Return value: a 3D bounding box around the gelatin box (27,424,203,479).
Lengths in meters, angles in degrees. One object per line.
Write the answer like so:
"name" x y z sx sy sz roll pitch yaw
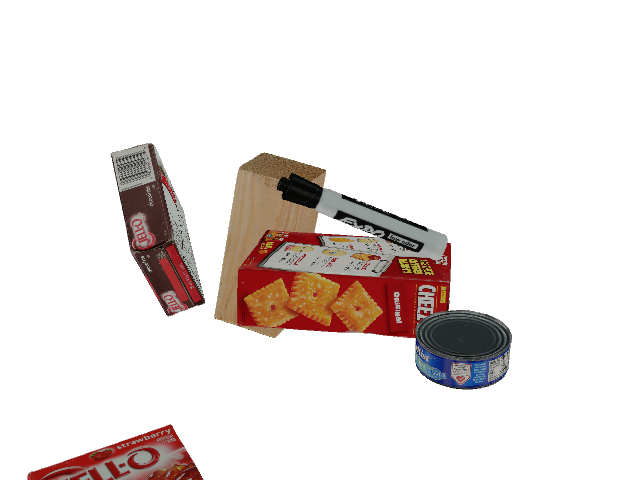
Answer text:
"gelatin box" -0.112 0.145 0.596 0.089 0.030 0.073 -16 28 -20

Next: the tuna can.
"tuna can" 0.127 0.097 0.957 0.086 0.034 0.086 0 26 0

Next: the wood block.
"wood block" -0.065 0.004 1.361 0.090 0.206 0.090 17 22 13

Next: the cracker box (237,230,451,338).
"cracker box" 0.030 0.046 1.140 0.214 0.072 0.164 4 15 6

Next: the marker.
"marker" 0.028 -0.016 0.714 0.121 0.020 0.020 22 -5 -12

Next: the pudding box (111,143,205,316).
"pudding box" -0.131 -0.009 0.862 0.039 0.113 0.090 -17 -39 0
